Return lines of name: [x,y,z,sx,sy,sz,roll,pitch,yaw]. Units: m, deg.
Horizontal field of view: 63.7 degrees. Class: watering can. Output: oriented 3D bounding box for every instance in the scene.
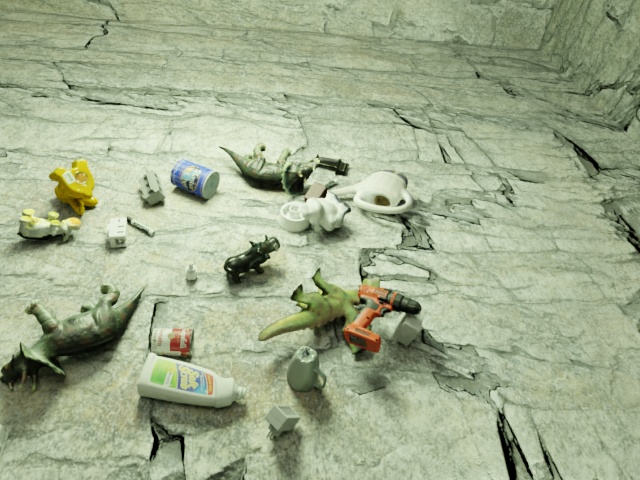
watering can: [0.185,-0.184,1.912,0.349,0.101,0.229,15,40,20]

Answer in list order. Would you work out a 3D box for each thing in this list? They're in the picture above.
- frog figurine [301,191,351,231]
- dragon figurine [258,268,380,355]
frog figurine: [0.005,-0.088,1.753,0.161,0.120,0.138,-26,75,-33]
dragon figurine: [0.038,0.218,1.440,0.244,0.119,0.418,35,48,15]
